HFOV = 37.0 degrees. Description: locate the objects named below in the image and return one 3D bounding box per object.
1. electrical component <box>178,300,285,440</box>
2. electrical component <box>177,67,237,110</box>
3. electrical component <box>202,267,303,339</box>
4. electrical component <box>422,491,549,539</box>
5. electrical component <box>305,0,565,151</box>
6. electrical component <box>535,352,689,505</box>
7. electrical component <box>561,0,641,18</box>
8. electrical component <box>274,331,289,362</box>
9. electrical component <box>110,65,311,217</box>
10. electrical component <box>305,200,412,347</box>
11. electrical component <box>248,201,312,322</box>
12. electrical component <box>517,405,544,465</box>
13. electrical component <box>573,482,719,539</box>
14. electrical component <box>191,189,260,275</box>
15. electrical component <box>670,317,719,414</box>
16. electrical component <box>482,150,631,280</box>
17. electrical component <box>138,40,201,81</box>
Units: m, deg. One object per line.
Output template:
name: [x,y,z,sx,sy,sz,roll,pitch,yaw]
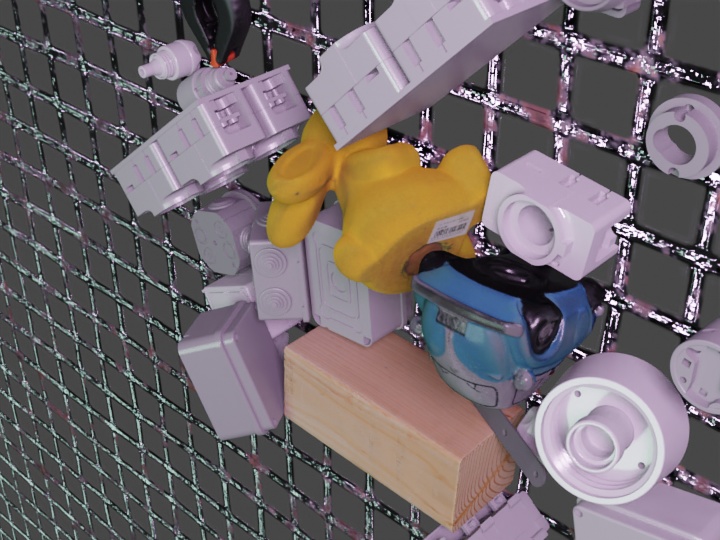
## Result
electrical component: [-0.115,0.095,1.018,0.057,0.078,0.113,-14,112,20]
electrical component: [-0.141,-0.171,1.012,0.078,0.040,0.040,-18,99,51]
electrical component: [-0.109,0.033,1.092,0.096,0.061,0.061,-3,113,51]
electrical component: [0.106,0.247,0.940,0.078,0.121,0.063,54,139,8]
electrical component: [0.052,-0.164,0.748,0.186,0.105,0.060,-32,88,52]
electrical component: [0.182,0.121,0.797,0.108,0.060,0.108,9,107,30]
electrical component: [0.152,-0.191,0.658,0.058,0.057,0.078,30,133,33]
electrical component: [-0.096,0.093,1.107,0.043,0.081,0.043,4,124,6]
electrical component: [-0.138,-0.112,0.994,0.186,0.105,0.060,-23,96,52]
electrical component: [0.000,0.000,0.951,0.078,0.057,0.113,22,129,39]
electrical component: [-0.071,-0.010,0.992,0.048,0.099,0.099,-2,119,3]
electrical component: [0.161,0.140,0.874,0.062,0.043,0.043,31,134,31]
electrical component: [0.227,0.212,0.834,0.113,0.057,0.078,14,123,43]
electrical component: [-0.126,-0.036,1.074,0.080,0.051,0.080,27,132,35]
electrical component: [0.246,0.062,0.724,0.055,0.047,0.055,27,132,35]
electrical component: [0.137,-0.039,0.773,0.089,0.056,0.050,34,135,30]
electrical component: [-0.184,-0.197,1.026,0.035,0.061,0.035,27,131,35]
